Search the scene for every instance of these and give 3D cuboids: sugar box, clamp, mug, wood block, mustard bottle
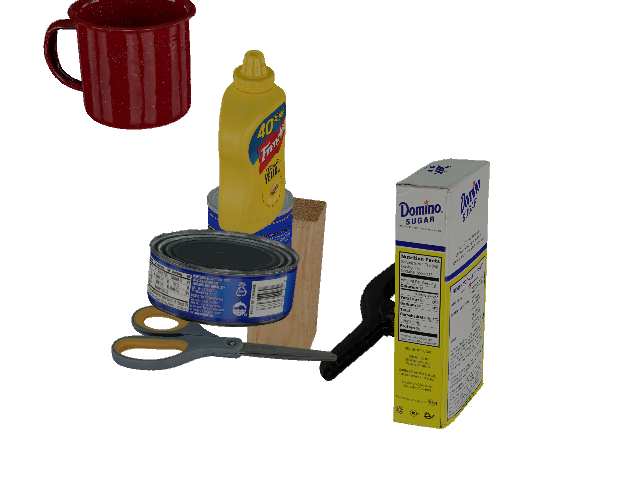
[{"bbox_3d":[0.086,0.036,0.762,0.048,0.176,0.093,5,16,25],"label":"sugar box"},{"bbox_3d":[0.083,0.087,1.087,0.120,0.171,0.039,16,-38,17],"label":"clamp"},{"bbox_3d":[-0.151,-0.136,0.800,0.117,0.081,0.093,4,30,5],"label":"mug"},{"bbox_3d":[-0.049,0.050,1.498,0.090,0.206,0.090,7,22,6],"label":"wood block"},{"bbox_3d":[-0.069,-0.106,1.096,0.058,0.192,0.096,19,40,21],"label":"mustard bottle"}]

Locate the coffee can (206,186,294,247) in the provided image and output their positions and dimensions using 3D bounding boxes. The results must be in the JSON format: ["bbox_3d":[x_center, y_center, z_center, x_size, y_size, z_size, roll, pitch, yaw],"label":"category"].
[{"bbox_3d":[-0.085,0.012,1.283,0.103,0.140,0.103,2,26,-1],"label":"coffee can"}]

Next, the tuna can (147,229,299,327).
[{"bbox_3d":[-0.056,0.021,0.614,0.086,0.034,0.086,7,14,-2],"label":"tuna can"}]

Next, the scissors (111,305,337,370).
[{"bbox_3d":[-0.092,0.088,0.989,0.201,0.016,0.096,-3,33,-11],"label":"scissors"}]
